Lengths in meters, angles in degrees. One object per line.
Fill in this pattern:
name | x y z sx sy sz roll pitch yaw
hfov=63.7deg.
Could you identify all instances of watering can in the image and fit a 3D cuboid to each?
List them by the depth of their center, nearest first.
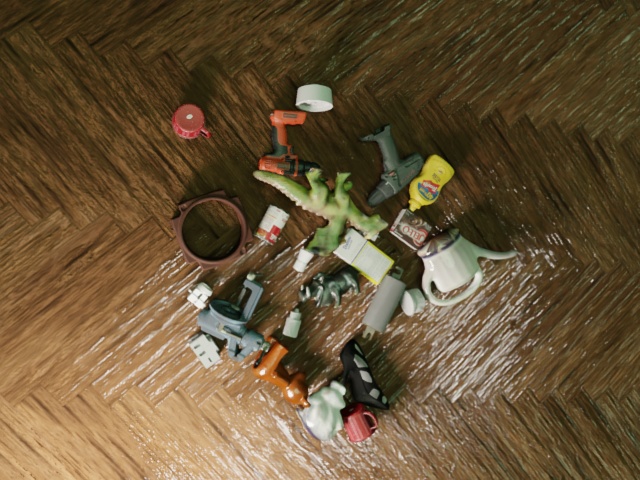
watering can | 0.457 0.059 1.650 0.350 0.223 0.104 -33 9 -12

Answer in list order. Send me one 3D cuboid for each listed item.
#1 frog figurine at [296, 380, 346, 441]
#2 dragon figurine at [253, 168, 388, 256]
frog figurine | 0.023 0.505 1.526 0.159 0.138 0.122 -41 -5 0
dragon figurine | 0.005 -0.075 1.488 0.410 0.244 0.121 1 -7 -18
